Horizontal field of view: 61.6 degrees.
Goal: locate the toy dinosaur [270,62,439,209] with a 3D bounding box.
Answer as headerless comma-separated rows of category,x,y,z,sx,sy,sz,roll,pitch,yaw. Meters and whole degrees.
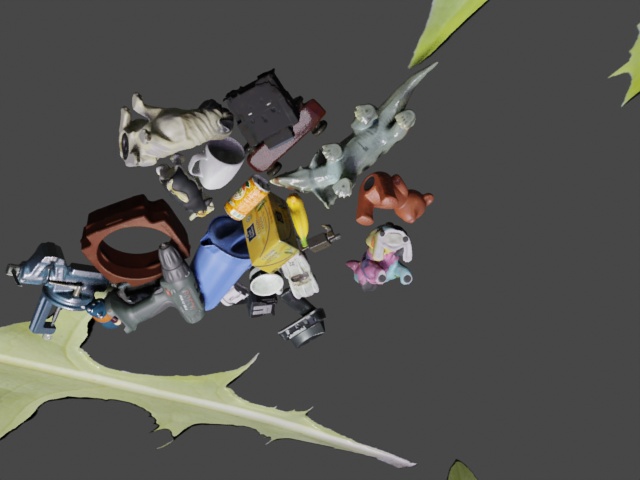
toy dinosaur,0.089,-0.204,1.136,0.405,0.192,0.131,-39,97,4

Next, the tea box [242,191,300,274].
tea box,-0.116,-0.020,1.228,0.098,0.170,0.068,-41,135,21

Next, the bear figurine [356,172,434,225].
bear figurine,0.186,-0.082,1.302,0.195,0.132,0.120,28,134,-33

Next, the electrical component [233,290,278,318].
electrical component,-0.183,0.178,1.511,0.119,0.048,0.074,-1,135,-20

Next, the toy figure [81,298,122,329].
toy figure,-0.506,0.168,1.258,0.064,0.058,0.154,2,158,-2

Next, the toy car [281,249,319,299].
toy car,-0.055,0.096,1.459,0.073,0.056,0.201,-19,138,1

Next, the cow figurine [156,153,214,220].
cow figurine,-0.275,-0.096,1.146,0.068,0.098,0.167,-30,137,5

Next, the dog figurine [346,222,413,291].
dog figurine,0.146,0.047,1.416,0.108,0.219,0.191,-3,94,-20

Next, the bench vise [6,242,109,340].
bench vise,-0.618,0.130,1.239,0.223,0.129,0.240,7,116,-51

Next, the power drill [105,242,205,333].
power drill,-0.381,0.119,1.233,0.207,0.086,0.231,-26,129,-1

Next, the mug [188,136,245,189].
mug,-0.220,-0.150,1.111,0.109,0.081,0.107,-20,158,-39

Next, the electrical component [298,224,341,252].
electrical component,-0.004,-0.003,1.382,0.102,0.045,0.078,-26,166,13

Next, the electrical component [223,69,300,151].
electrical component,-0.104,-0.245,1.038,0.115,0.058,0.134,-25,116,17

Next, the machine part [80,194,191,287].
machine part,-0.413,0.003,1.214,0.201,0.087,0.201,-20,137,2

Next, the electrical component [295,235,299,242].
electrical component,-0.103,-0.007,1.357,0.094,0.021,0.063,26,123,-38

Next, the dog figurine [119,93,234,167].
dog figurine,-0.277,-0.201,1.044,0.190,0.121,0.172,-5,174,-39

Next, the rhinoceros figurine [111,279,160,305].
rhinoceros figurine,-0.437,0.125,1.328,0.190,0.073,0.112,-19,153,21

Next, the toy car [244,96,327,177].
toy car,-0.073,-0.216,1.120,0.202,0.053,0.089,-40,114,21

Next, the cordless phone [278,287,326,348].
cordless phone,-0.081,0.223,1.585,0.146,0.089,0.184,-32,125,17
